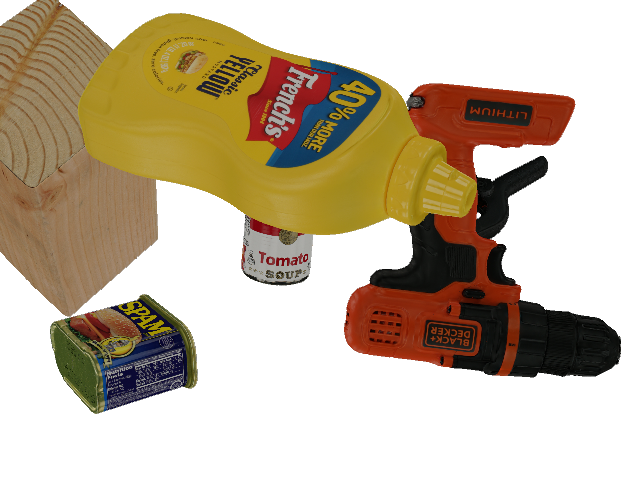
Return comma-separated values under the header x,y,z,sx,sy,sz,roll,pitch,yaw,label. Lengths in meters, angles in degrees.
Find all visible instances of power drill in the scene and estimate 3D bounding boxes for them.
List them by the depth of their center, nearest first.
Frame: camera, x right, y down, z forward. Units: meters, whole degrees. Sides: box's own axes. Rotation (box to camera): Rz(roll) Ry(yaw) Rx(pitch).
x,y,z,sx,sy,sz,roll,pitch,yaw,label
0.116,-0.004,0.699,0.184,0.188,0.057,7,5,-4,power drill

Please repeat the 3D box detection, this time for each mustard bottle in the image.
x,y,z,sx,sy,sz,roll,pitch,yaw,label
-0.015,-0.051,0.517,0.192,0.058,0.096,22,49,21,mustard bottle

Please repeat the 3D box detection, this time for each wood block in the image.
x,y,z,sx,sy,sz,roll,pitch,yaw,label
-0.164,-0.043,0.670,0.090,0.090,0.206,-43,-12,-21,wood block

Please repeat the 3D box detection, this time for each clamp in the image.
x,y,z,sx,sy,sz,roll,pitch,yaw,label
0.163,-0.058,1.157,0.120,0.039,0.171,23,49,20,clamp

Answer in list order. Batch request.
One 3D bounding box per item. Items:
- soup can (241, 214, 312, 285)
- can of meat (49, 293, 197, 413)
x,y,z,sx,sy,sz,roll,pitch,yaw,label
-0.039,-0.017,1.013,0.068,0.102,0.068,5,21,-2,soup can
-0.160,0.090,0.859,0.083,0.057,0.102,-15,26,-31,can of meat
